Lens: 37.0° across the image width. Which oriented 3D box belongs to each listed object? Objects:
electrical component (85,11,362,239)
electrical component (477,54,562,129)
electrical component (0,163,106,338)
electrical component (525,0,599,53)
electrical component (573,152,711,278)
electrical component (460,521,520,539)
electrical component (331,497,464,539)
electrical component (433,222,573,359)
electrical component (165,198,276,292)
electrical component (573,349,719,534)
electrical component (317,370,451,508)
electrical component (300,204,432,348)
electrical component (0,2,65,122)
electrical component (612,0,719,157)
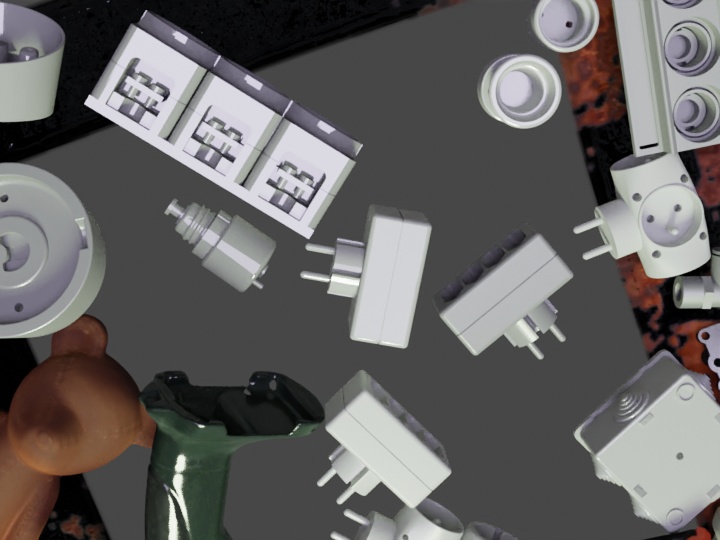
[{"bbox_3d":[-0.079,-0.091,0.657,0.150,0.089,0.061,31,99,-8],"label":"electrical component"},{"bbox_3d":[0.099,-0.114,0.678,0.045,0.055,0.045,-1,102,-3],"label":"electrical component"},{"bbox_3d":[-0.214,-0.008,0.678,0.108,0.060,0.108,0,81,2],"label":"electrical component"},{"bbox_3d":[0.125,-0.157,0.674,0.040,0.046,0.040,-1,102,-3],"label":"electrical component"},{"bbox_3d":[0.180,-0.031,0.704,0.079,0.044,0.077,-22,102,2],"label":"electrical component"},{"bbox_3d":[0.088,0.207,0.747,0.055,0.055,0.047,24,96,-7],"label":"electrical component"},{"bbox_3d":[0.019,0.192,0.745,0.079,0.043,0.077,28,100,-7],"label":"electrical component"},{"bbox_3d":[0.105,0.025,0.712,0.083,0.047,0.075,-40,101,6],"label":"electrical component"},{"bbox_3d":[-0.091,-0.019,0.697,0.078,0.040,0.040,35,98,-9],"label":"electrical component"},{"bbox_3d":[0.211,0.118,0.735,0.100,0.048,0.100,-44,102,6],"label":"electrical component"},{"bbox_3d":[0.005,0.126,0.729,0.076,0.047,0.083,-45,100,7],"label":"electrical component"},{"bbox_3d":[0.000,0.000,0.701,0.076,0.047,0.083,10,101,-5],"label":"electrical component"},{"bbox_3d":[-0.228,-0.124,0.642,0.099,0.099,0.064,7,108,-4],"label":"electrical component"},{"bbox_3d":[0.198,-0.139,0.673,0.079,0.063,0.121,-12,102,0],"label":"electrical component"}]
